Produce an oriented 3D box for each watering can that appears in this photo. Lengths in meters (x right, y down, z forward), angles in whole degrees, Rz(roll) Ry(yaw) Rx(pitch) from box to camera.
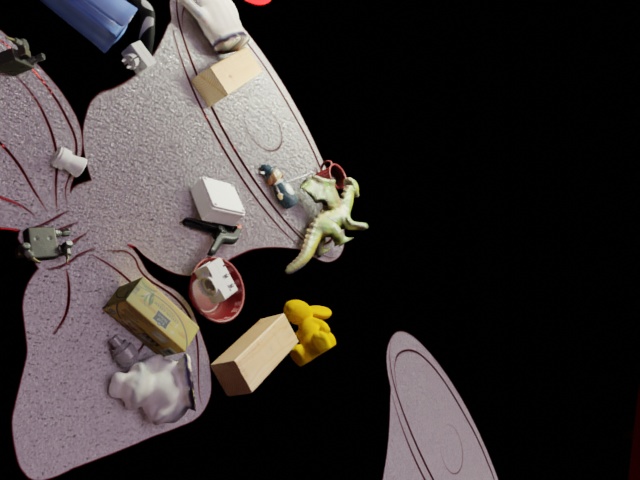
[{"bbox_3d":[-0.322,-0.653,1.504,0.223,0.103,0.353,61,27,-9],"label":"watering can"}]

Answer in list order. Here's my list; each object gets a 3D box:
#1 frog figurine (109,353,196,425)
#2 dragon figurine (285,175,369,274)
[{"bbox_3d":[-0.337,0.303,1.038,0.160,0.122,0.138,-6,85,-16],"label":"frog figurine"},{"bbox_3d":[0.005,-0.081,1.609,0.416,0.121,0.242,-29,94,-39],"label":"dragon figurine"}]
